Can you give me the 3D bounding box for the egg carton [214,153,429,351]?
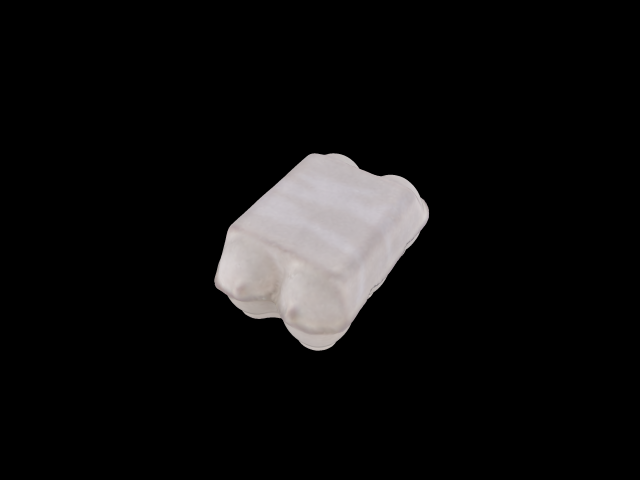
[{"bbox_3d":[0.004,0.001,0.400,0.107,0.069,0.150,24,50,22],"label":"egg carton"}]
